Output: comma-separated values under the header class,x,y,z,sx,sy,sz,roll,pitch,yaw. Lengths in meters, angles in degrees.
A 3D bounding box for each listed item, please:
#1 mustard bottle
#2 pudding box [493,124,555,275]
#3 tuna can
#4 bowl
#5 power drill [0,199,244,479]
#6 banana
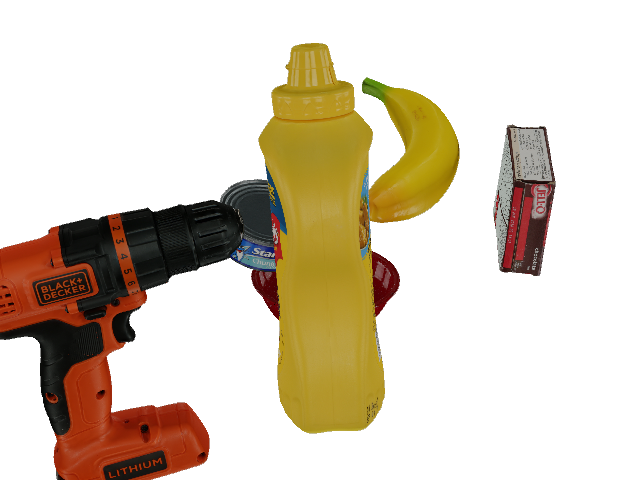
class,x,y,z,sx,sy,sz,roll,pitch,yaw
mustard bottle,0.001,-0.005,0.551,0.058,0.192,0.096,-3,19,1
pudding box,0.175,-0.037,0.917,0.039,0.090,0.113,5,31,2
tuna can,-0.047,-0.013,0.911,0.086,0.034,0.086,10,40,-9
bowl,0.005,0.061,1.170,0.162,0.055,0.162,1,28,-1
power drill,-0.128,0.070,0.707,0.184,0.187,0.057,-14,27,-7
banana,0.062,-0.060,0.736,0.069,0.037,0.197,2,30,0
